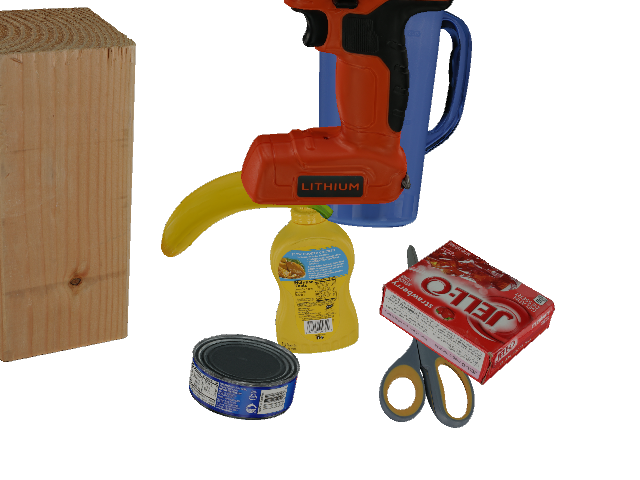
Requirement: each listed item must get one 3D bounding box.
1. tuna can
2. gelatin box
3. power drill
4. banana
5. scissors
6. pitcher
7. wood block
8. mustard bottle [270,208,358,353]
[{"bbox_3d":[-0.061,0.108,0.849,0.086,0.034,0.086,9,19,-3],"label":"tuna can"},{"bbox_3d":[0.095,0.044,0.698,0.089,0.030,0.073,33,45,30],"label":"gelatin box"},{"bbox_3d":[-0.004,-0.111,0.636,0.184,0.188,0.057,0,37,-10],"label":"power drill"},{"bbox_3d":[-0.087,-0.030,1.032,0.198,0.069,0.037,-12,18,30],"label":"banana"},{"bbox_3d":[0.082,0.094,1.022,0.096,0.202,0.016,-15,-34,-13],"label":"scissors"},{"bbox_3d":[0.068,-0.140,1.147,0.149,0.243,0.144,7,10,25],"label":"pitcher"},{"bbox_3d":[-0.179,-0.037,0.692,0.090,0.206,0.090,-10,31,-30],"label":"wood block"},{"bbox_3d":[-0.009,0.033,1.221,0.096,0.192,0.058,-5,23,-3],"label":"mustard bottle"}]
